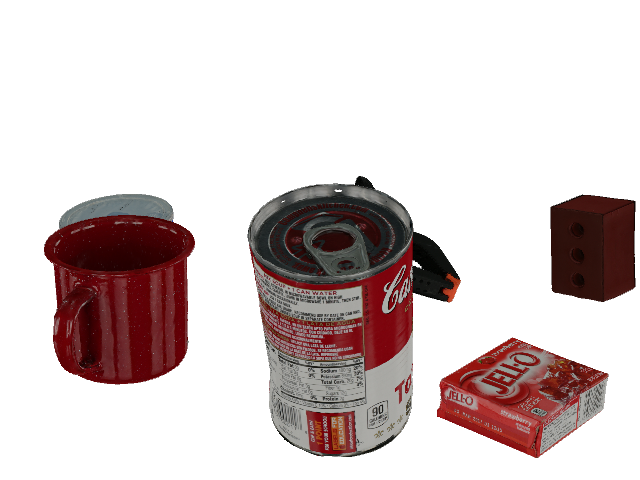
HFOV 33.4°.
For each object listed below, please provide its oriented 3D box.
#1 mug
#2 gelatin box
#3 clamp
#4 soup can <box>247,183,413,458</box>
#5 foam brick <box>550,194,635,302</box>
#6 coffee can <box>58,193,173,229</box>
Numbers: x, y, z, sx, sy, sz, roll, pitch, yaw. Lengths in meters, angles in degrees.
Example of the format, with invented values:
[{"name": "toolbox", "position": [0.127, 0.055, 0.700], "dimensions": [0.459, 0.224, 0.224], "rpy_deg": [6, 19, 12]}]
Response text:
[{"name": "mug", "position": [-0.130, 0.043, 0.670], "dimensions": [0.093, 0.081, 0.117], "rpy_deg": [9, 24, 16]}, {"name": "gelatin box", "position": [0.129, 0.097, 0.677], "dimensions": [0.073, 0.030, 0.089], "rpy_deg": [20, 26, 37]}, {"name": "clamp", "position": [0.066, 0.007, 1.241], "dimensions": [0.164, 0.036, 0.210], "rpy_deg": [-25, 53, -41]}, {"name": "soup can", "position": [0.006, 0.036, 0.465], "dimensions": [0.068, 0.102, 0.068], "rpy_deg": [-3, 35, 2]}, {"name": "foam brick", "position": [0.228, 0.006, 0.893], "dimensions": [0.051, 0.078, 0.053], "rpy_deg": [-20, 22, -41]}, {"name": "coffee can", "position": [-0.181, 0.040, 0.993], "dimensions": [0.103, 0.140, 0.103], "rpy_deg": [-3, 25, 1]}]
